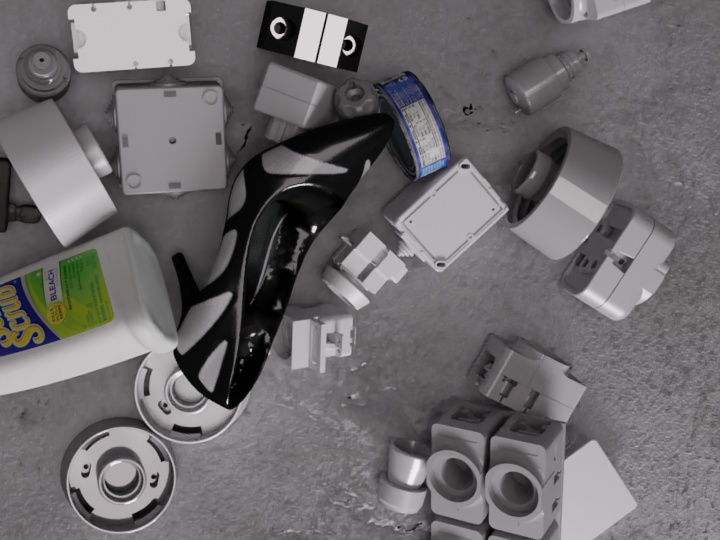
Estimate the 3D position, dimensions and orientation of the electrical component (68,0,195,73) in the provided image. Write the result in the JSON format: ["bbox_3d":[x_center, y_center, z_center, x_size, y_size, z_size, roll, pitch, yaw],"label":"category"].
[{"bbox_3d":[-0.175,-0.181,0.827,0.089,0.055,0.050,-6,105,-11],"label":"electrical component"}]

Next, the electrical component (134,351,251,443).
[{"bbox_3d":[-0.142,0.099,0.913,0.099,0.064,0.099,0,93,-4],"label":"electrical component"}]

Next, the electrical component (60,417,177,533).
[{"bbox_3d":[-0.205,0.176,0.918,0.099,0.064,0.099,0,90,-15],"label":"electrical component"}]

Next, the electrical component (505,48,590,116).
[{"bbox_3d":[0.160,-0.164,0.916,0.078,0.040,0.040,-32,108,-4],"label":"electrical component"}]

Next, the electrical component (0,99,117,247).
[{"bbox_3d":[-0.225,-0.078,0.817,0.060,0.108,0.108,-30,108,-10],"label":"electrical component"}]

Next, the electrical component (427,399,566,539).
[{"bbox_3d":[0.120,0.221,0.957,0.105,0.060,0.186,8,111,27],"label":"electrical component"}]

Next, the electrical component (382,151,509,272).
[{"bbox_3d":[0.065,-0.047,0.913,0.096,0.061,0.061,-43,108,0],"label":"electrical component"}]

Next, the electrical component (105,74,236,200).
[{"bbox_3d":[-0.150,-0.106,0.856,0.100,0.048,0.099,-4,105,-11],"label":"electrical component"}]

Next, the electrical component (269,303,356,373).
[{"bbox_3d":[-0.042,0.054,0.910,0.064,0.081,0.042,-6,107,-35],"label":"electrical component"}]

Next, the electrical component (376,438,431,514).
[{"bbox_3d":[0.042,0.186,0.975,0.045,0.045,0.055,12,101,-15],"label":"electrical component"}]

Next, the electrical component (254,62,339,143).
[{"bbox_3d":[-0.053,-0.118,0.859,0.047,0.066,0.076,23,99,16],"label":"electrical component"}]

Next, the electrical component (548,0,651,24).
[{"bbox_3d":[0.188,-0.234,0.879,0.056,0.089,0.050,-20,107,-7],"label":"electrical component"}]

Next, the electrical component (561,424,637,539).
[{"bbox_3d":[0.197,0.206,1.013,0.100,0.048,0.099,-36,109,-2],"label":"electrical component"}]

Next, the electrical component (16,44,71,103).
[{"bbox_3d":[-0.239,-0.151,0.812,0.040,0.078,0.040,0,89,-15],"label":"electrical component"}]

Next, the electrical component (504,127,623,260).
[{"bbox_3d":[0.164,-0.070,0.909,0.060,0.108,0.108,28,96,-12],"label":"electrical component"}]

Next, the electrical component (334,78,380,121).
[{"bbox_3d":[-0.001,-0.126,0.861,0.035,0.061,0.035,-2,68,6],"label":"electrical component"}]

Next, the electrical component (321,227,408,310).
[{"bbox_3d":[0.000,0.000,0.919,0.066,0.048,0.055,43,84,-19],"label":"electrical component"}]

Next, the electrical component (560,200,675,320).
[{"bbox_3d":[0.234,-0.007,0.966,0.059,0.053,0.095,31,95,-18],"label":"electrical component"}]

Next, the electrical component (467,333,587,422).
[{"bbox_3d":[0.153,0.098,0.975,0.089,0.050,0.055,26,97,-18],"label":"electrical component"}]
